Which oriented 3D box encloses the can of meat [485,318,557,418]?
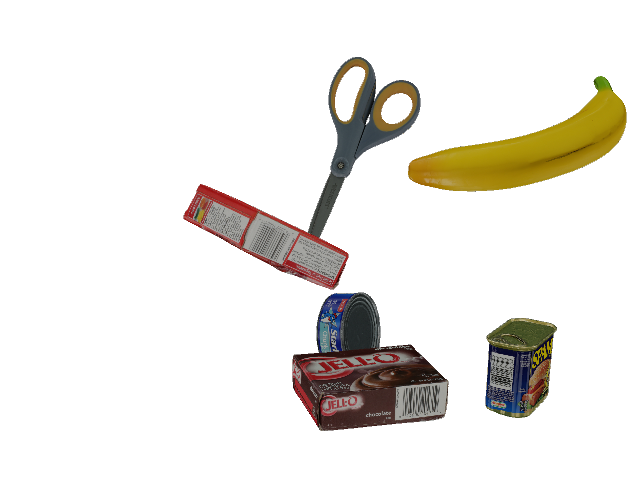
[{"bbox_3d":[0.222,0.141,1.190,0.058,0.084,0.101,9,15,28],"label":"can of meat"}]

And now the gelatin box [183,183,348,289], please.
[{"bbox_3d":[-0.036,-0.002,0.712,0.089,0.030,0.073,26,0,-41],"label":"gelatin box"}]

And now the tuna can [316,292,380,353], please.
[{"bbox_3d":[0.030,0.097,1.131,0.034,0.086,0.086,-1,-1,30],"label":"tuna can"}]

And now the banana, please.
[{"bbox_3d":[0.162,-0.070,0.796,0.197,0.037,0.070,-23,31,-23],"label":"banana"}]

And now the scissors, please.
[{"bbox_3d":[0.040,-0.074,0.994,0.096,0.202,0.016,5,-12,8],"label":"scissors"}]

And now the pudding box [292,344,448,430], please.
[{"bbox_3d":[0.040,0.123,0.904,0.113,0.039,0.090,-1,16,-16],"label":"pudding box"}]
